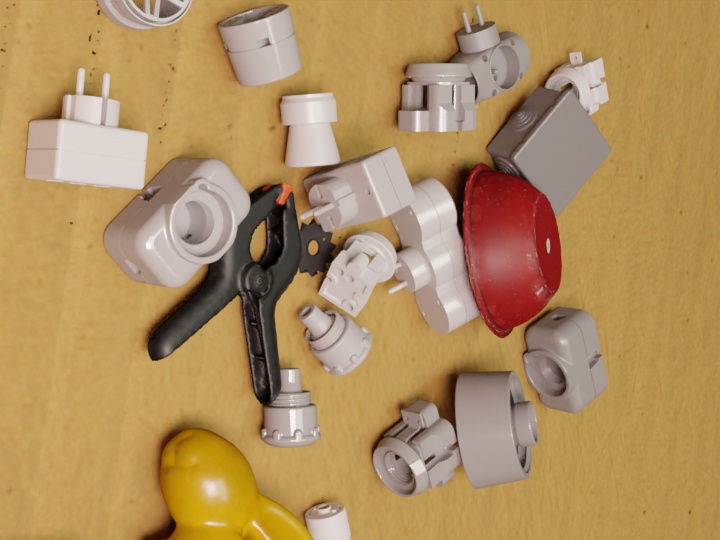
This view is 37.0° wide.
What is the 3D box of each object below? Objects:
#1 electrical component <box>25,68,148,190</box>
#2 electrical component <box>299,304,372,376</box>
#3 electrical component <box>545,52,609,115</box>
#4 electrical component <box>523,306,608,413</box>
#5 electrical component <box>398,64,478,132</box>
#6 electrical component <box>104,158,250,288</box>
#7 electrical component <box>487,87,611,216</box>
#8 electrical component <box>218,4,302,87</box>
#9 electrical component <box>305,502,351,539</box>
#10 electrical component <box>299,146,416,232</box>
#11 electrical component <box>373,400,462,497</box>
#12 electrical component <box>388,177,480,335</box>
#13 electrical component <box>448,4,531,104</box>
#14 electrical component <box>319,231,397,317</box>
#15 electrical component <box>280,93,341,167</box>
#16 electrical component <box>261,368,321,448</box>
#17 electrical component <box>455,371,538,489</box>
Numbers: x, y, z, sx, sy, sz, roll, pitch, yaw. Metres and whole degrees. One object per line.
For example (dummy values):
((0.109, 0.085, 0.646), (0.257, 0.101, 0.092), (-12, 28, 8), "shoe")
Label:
((-0.182, -0.096, 0.722), (0.066, 0.047, 0.076), (4, 92, -42), "electrical component")
((-0.024, 0.053, 0.883), (0.062, 0.048, 0.048), (46, 65, -28), "electrical component")
((0.215, -0.181, 1.069), (0.055, 0.048, 0.066), (-31, 115, -43), "electrical component")
((0.206, 0.093, 1.085), (0.059, 0.054, 0.095), (-31, 115, -35), "electrical component")
((0.068, -0.150, 0.933), (0.078, 0.058, 0.057), (-9, 104, -41), "electrical component")
((-0.127, -0.035, 0.769), (0.095, 0.059, 0.053), (-51, 125, -25), "electrical component")
((0.180, -0.115, 1.030), (0.099, 0.048, 0.099), (-50, 125, -8), "electrical component")
((-0.074, -0.168, 0.807), (0.055, 0.055, 0.047), (-33, 119, -34), "electrical component")
((-0.024, 0.229, 0.905), (0.044, 0.044, 0.065), (-20, 103, -39), "electrical component")
((-0.014, -0.056, 0.847), (0.076, 0.083, 0.047), (-29, 101, -36), "electrical component")
((0.049, 0.163, 0.951), (0.057, 0.058, 0.078), (-33, 116, -38), "electrical component")
((0.052, -0.004, 0.938), (0.074, 0.052, 0.138), (-27, 113, -21), "electrical component")
((0.110, -0.199, 0.973), (0.077, 0.044, 0.079), (-35, 117, -34), "electrical component")
((0.000, 0.000, 0.890), (0.048, 0.066, 0.055), (33, 47, 6), "electrical component")
((-0.039, -0.111, 0.849), (0.045, 0.045, 0.055), (-12, 102, -40), "electrical component")
((-0.056, 0.110, 0.861), (0.048, 0.048, 0.062), (-1, 88, -42), "electrical component")
((0.130, 0.143, 0.985), (0.108, 0.060, 0.108), (-9, 90, -73), "electrical component")
